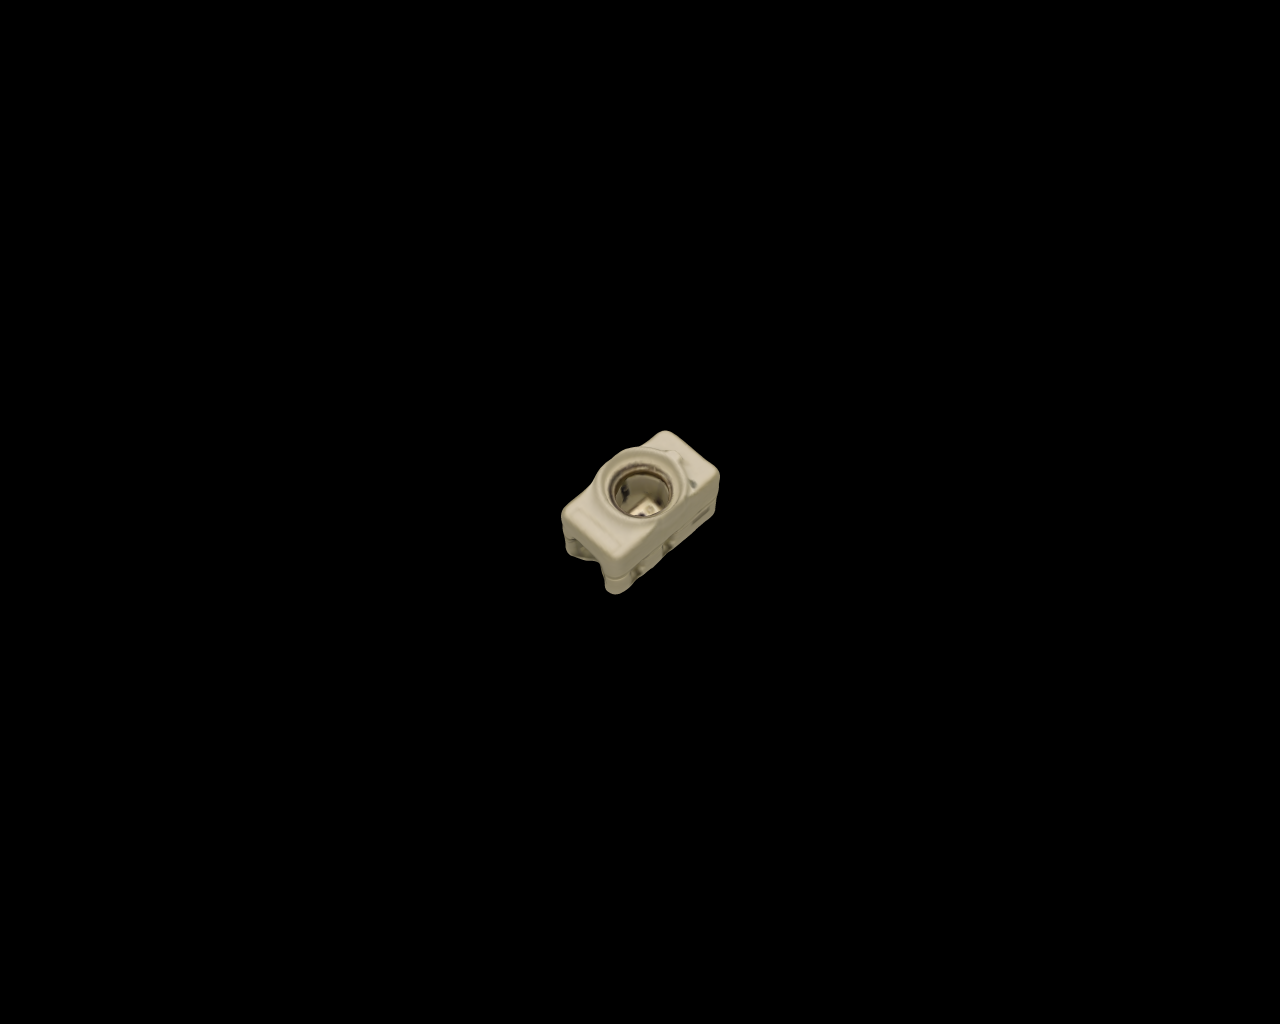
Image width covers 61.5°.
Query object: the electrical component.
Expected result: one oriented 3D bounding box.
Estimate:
[{"bbox_3d":[0.001,-0.003,0.650,0.090,0.050,0.055,-39,-24,-22],"label":"electrical component"}]
